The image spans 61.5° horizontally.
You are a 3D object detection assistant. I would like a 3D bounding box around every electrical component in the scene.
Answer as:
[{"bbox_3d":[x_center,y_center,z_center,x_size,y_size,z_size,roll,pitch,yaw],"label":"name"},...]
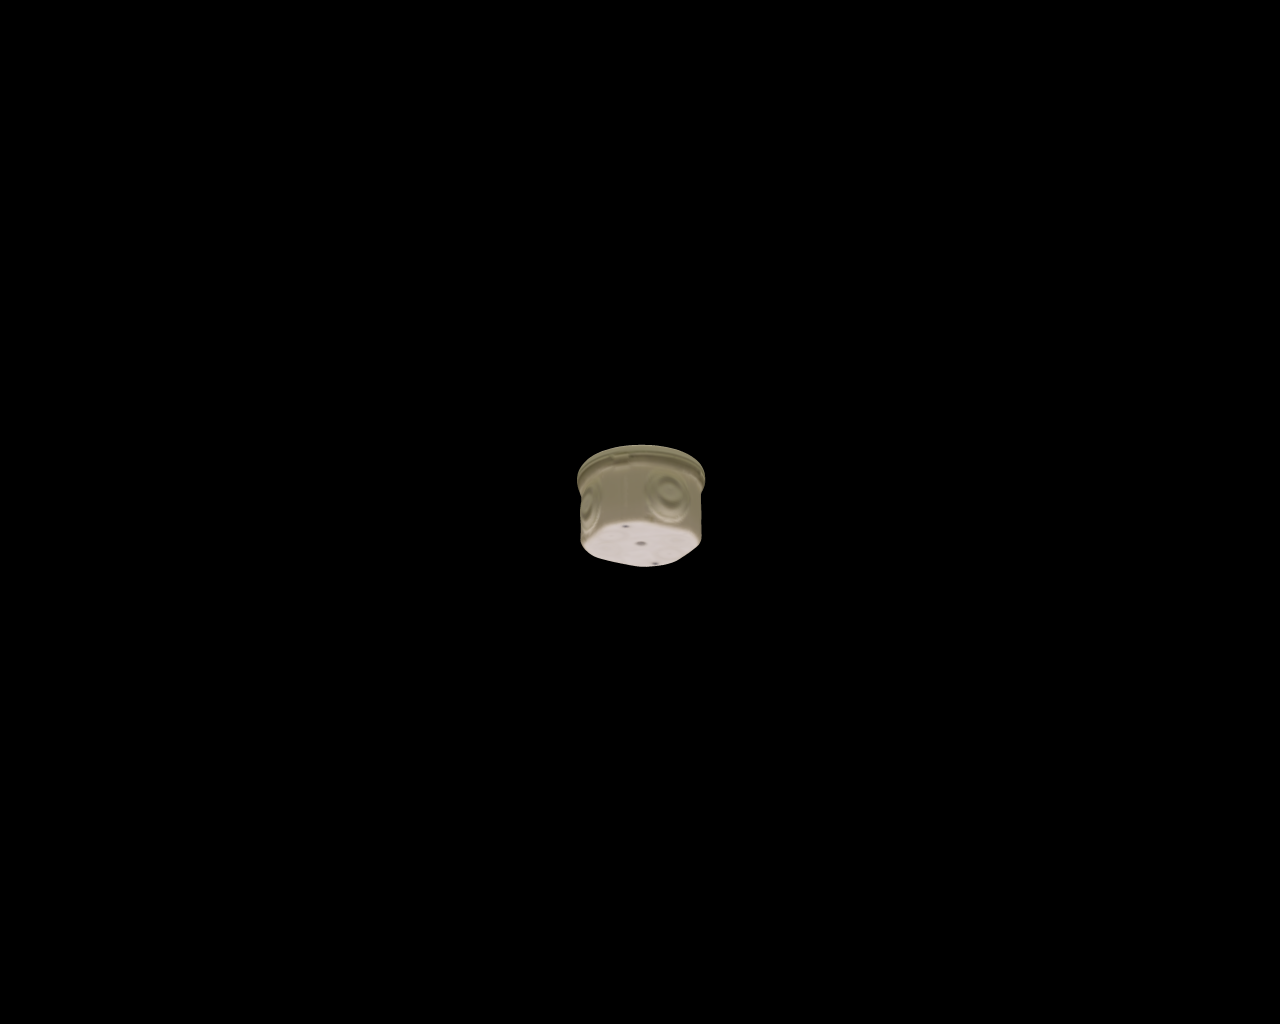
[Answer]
[{"bbox_3d":[0.001,-0.003,0.650,0.080,0.051,0.080,0,-25,0],"label":"electrical component"}]
